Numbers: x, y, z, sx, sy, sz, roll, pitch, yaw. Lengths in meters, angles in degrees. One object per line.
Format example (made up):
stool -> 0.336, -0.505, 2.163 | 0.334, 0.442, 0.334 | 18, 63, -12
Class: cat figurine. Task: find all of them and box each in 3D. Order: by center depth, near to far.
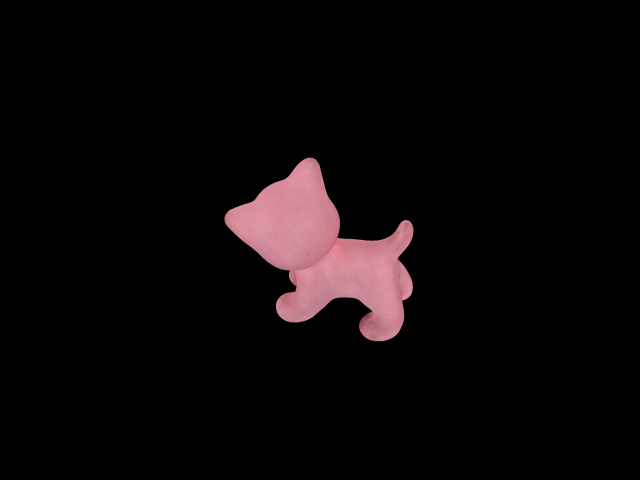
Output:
cat figurine -> 0.004, 0.001, 0.400 | 0.127, 0.118, 0.067 | 8, 39, 10
